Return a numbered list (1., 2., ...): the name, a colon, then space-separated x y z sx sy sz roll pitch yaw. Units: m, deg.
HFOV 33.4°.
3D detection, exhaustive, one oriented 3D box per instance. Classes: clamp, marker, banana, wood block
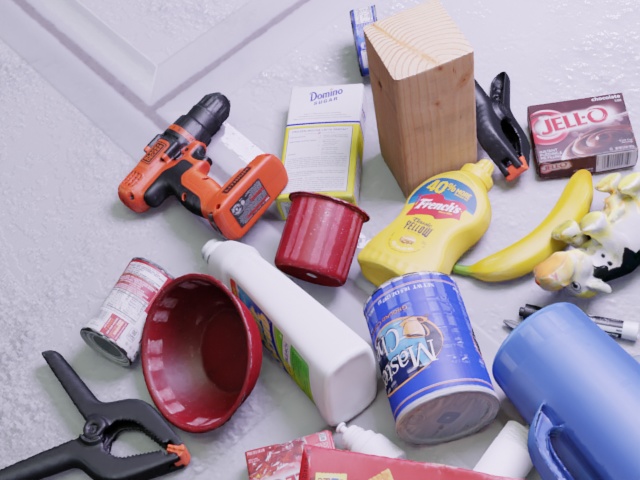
1. clamp: -0.231 0.193 1.101 0.210 0.036 0.164 3 57 13
2. marker: 0.266 0.084 1.102 0.121 0.020 0.020 9 57 16
3. banana: 0.238 -0.009 1.162 0.197 0.037 0.070 -34 57 -14
4. wood block: 0.113 -0.148 1.178 0.090 0.206 0.091 -22 55 -6
5. clamp: 0.207 -0.145 1.247 0.120 0.039 0.171 -3 63 -42

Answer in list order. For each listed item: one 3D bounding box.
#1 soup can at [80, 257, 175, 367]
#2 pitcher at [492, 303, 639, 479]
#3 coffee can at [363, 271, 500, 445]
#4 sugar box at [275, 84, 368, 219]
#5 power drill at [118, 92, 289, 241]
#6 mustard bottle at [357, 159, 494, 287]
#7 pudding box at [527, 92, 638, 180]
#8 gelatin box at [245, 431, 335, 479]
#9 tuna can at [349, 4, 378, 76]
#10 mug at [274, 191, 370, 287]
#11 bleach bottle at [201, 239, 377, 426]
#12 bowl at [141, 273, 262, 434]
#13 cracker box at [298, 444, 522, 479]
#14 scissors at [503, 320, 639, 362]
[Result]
1. soup can: -0.205 0.078 1.159 0.069 0.068 0.102 21 62 23
2. pitcher: 0.260 0.174 0.964 0.145 0.149 0.243 -42 55 3
3. coffee can: 0.108 0.116 1.055 0.103 0.103 0.140 -14 54 -1
4. sugar box: 0.004 -0.107 1.268 0.093 0.048 0.176 -1 52 12
5. power drill: -0.126 -0.087 1.247 0.188 0.057 0.184 24 69 42
6. mustard bottle: 0.133 -0.020 1.174 0.096 0.058 0.191 23 61 37
7. pudding box: 0.300 -0.119 1.228 0.113 0.039 0.090 -7 54 5
8. gelatin box: -0.023 0.233 1.040 0.089 0.030 0.073 -14 54 0
9. tuna can: 0.060 -0.248 1.333 0.034 0.086 0.086 -10 54 5
10. mug: -0.008 0.001 1.168 0.117 0.093 0.081 -2 68 56
11. bleach bottle: -0.044 0.080 1.123 0.068 0.102 0.251 -31 48 -23
12. bowl: -0.111 0.115 1.096 0.162 0.055 0.162 -3 86 40
13. cracker box: 0.078 0.279 0.940 0.214 0.072 0.164 6 73 15
14. scissors: 0.290 0.116 1.077 0.096 0.016 0.202 -37 57 -16
